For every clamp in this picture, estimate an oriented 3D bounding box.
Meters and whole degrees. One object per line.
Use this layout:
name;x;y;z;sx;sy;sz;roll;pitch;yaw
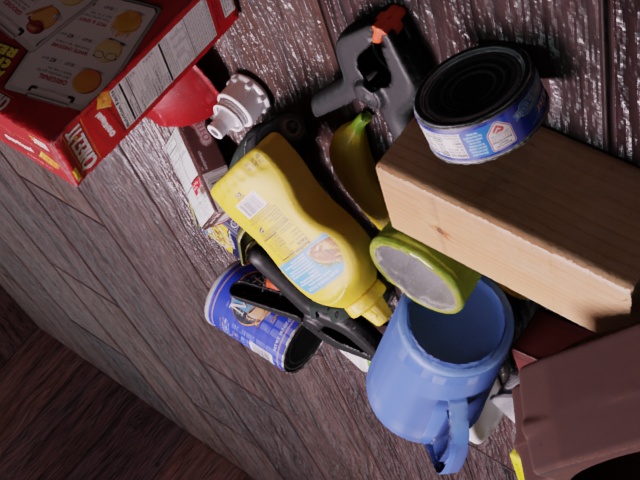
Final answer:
clamp;0.038;-0.123;0.833;0.120;0.039;0.171;24;151;20
clamp;-0.010;0.083;1.219;0.210;0.036;0.165;33;159;-8

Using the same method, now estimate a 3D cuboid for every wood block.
wood block;0.154;-0.020;0.775;0.206;0.090;0.091;29;159;28

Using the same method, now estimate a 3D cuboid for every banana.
banana;0.059;-0.040;0.981;0.070;0.037;0.197;18;152;50

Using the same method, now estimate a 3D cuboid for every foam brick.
foam brick;0.226;0.109;0.986;0.078;0.051;0.053;25;155;36

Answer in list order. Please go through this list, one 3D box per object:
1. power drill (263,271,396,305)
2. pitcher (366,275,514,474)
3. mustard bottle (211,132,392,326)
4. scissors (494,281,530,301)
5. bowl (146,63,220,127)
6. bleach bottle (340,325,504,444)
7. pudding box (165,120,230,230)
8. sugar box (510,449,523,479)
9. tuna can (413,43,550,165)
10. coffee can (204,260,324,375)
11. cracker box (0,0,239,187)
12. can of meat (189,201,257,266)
power drill;0.001;0.043;1.250;0.184;0.057;0.188;34;158;11
pitcher;0.122;0.126;1.063;0.149;0.145;0.243;36;162;13
mustard bottle;-0.006;0.001;0.941;0.191;0.058;0.096;48;138;-4
scissors;0.205;0.036;0.916;0.202;0.016;0.096;22;155;43
bowl;-0.170;-0.163;1.065;0.162;0.055;0.162;40;171;7
bleach bottle;0.103;0.149;1.290;0.251;0.068;0.102;27;154;39
pudding box;-0.131;-0.075;1.194;0.113;0.039;0.090;67;161;4
sugar box;0.313;0.296;1.252;0.176;0.048;0.093;27;157;36
tuna can;0.106;-0.092;0.708;0.086;0.086;0.033;19;151;46
coffee can;-0.070;0.102;1.438;0.140;0.102;0.103;30;159;26
cracker box;-0.198;-0.168;0.900;0.164;0.213;0.072;30;159;26
can of meat;-0.108;-0.027;1.292;0.084;0.057;0.102;36;161;15
